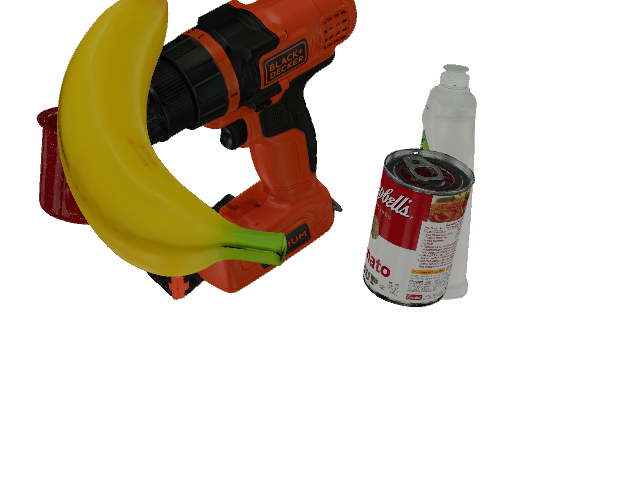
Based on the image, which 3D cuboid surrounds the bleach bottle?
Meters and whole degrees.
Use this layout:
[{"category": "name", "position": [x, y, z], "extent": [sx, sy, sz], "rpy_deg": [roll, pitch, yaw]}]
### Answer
[{"category": "bleach bottle", "position": [0.138, -0.067, 1.185], "extent": [0.068, 0.251, 0.102], "rpy_deg": [0, 25, -11]}]

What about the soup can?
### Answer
[{"category": "soup can", "position": [0.073, -0.010, 0.808], "extent": [0.068, 0.102, 0.068], "rpy_deg": [7, 31, -4]}]

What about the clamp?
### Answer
[{"category": "clamp", "position": [-0.138, -0.001, 1.140], "extent": [0.120, 0.039, 0.171], "rpy_deg": [-12, 38, -7]}]

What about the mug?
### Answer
[{"category": "mug", "position": [-0.201, -0.060, 0.917], "extent": [0.093, 0.081, 0.117], "rpy_deg": [7, 22, -6]}]

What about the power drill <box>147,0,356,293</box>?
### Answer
[{"category": "power drill", "position": [-0.053, -0.055, 0.659], "extent": [0.184, 0.188, 0.057], "rpy_deg": [-33, 55, -26]}]

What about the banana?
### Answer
[{"category": "banana", "position": [-0.077, -0.046, 0.450], "extent": [0.069, 0.037, 0.198], "rpy_deg": [-8, 45, -20]}]
